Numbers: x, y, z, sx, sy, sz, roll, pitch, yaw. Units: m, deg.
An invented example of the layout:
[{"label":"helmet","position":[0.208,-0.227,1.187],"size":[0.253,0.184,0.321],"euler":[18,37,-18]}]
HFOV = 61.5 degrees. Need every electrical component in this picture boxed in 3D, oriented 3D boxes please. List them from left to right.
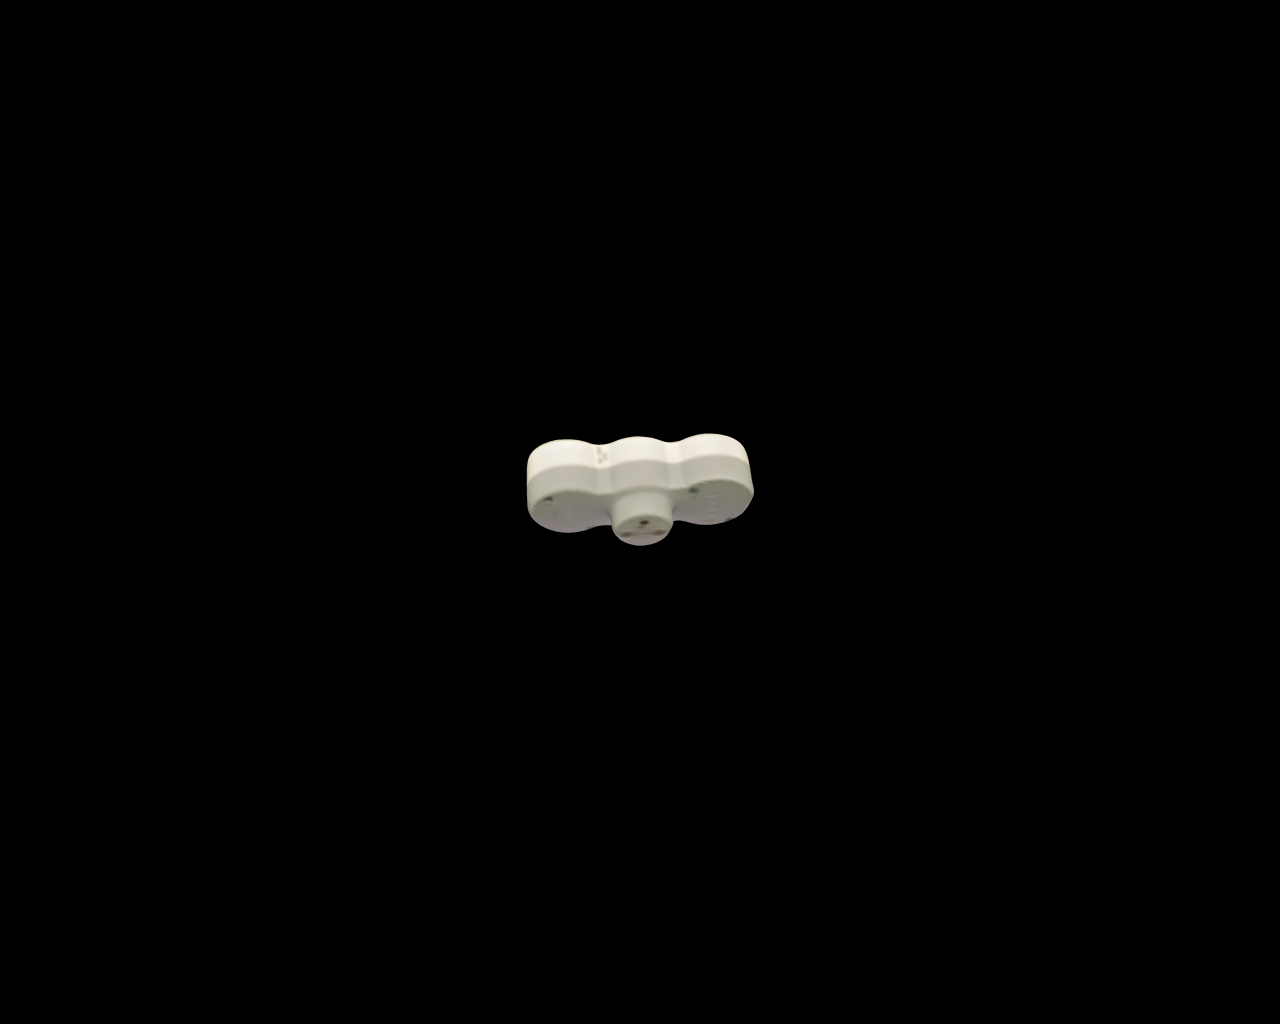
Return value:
[{"label":"electrical component","position":[0.001,-0.003,0.650],"size":[0.138,0.074,0.052],"euler":[-3,-34,-2]}]
